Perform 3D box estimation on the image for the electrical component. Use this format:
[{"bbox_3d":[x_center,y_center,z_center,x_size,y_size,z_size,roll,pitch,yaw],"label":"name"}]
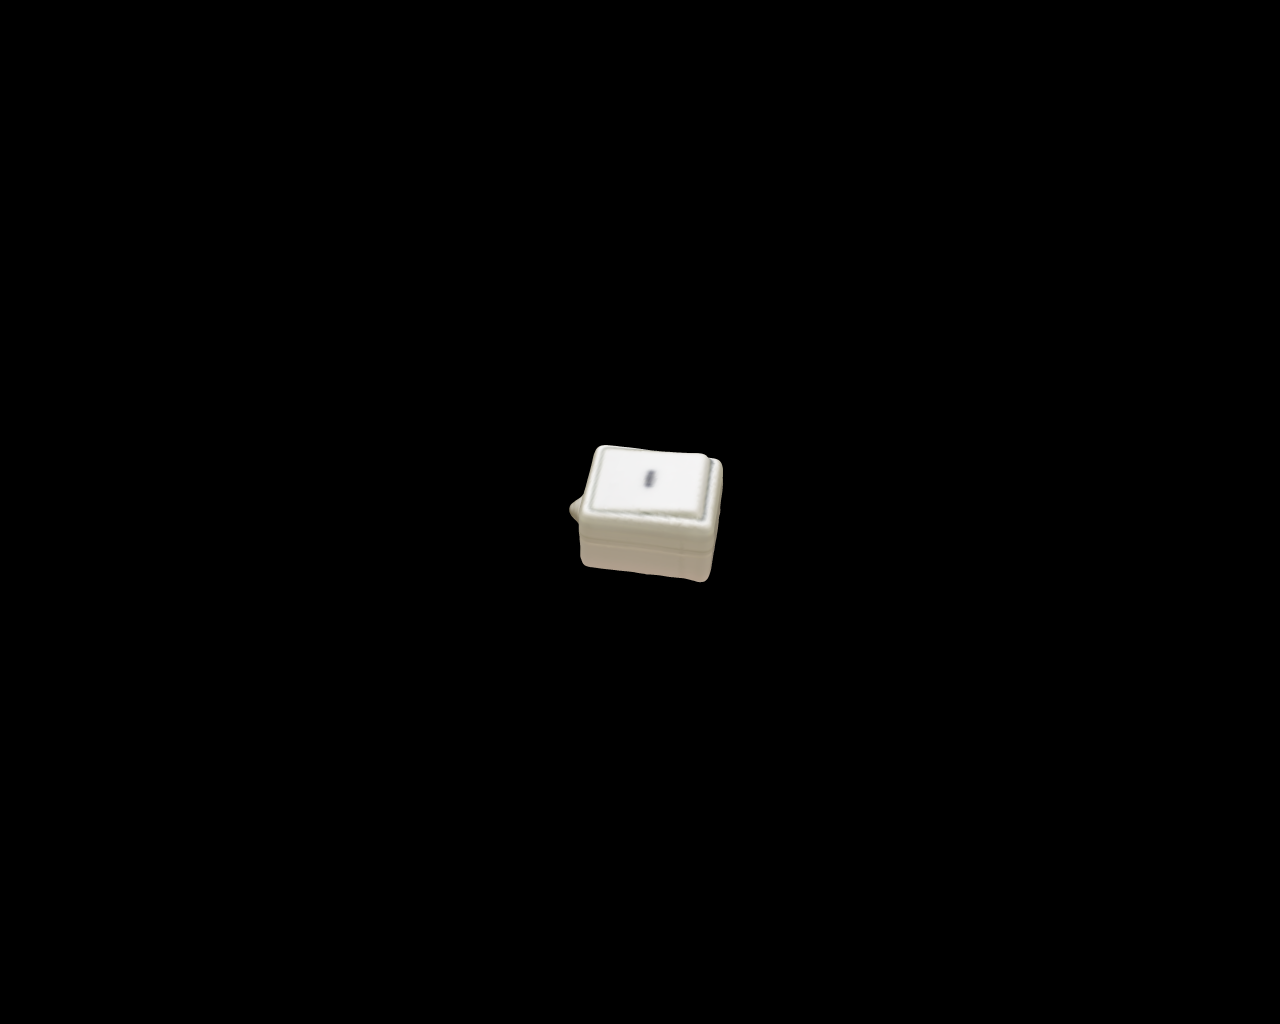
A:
[{"bbox_3d":[0.001,-0.003,0.650,0.096,0.062,0.061,7,-40,6],"label":"electrical component"}]
